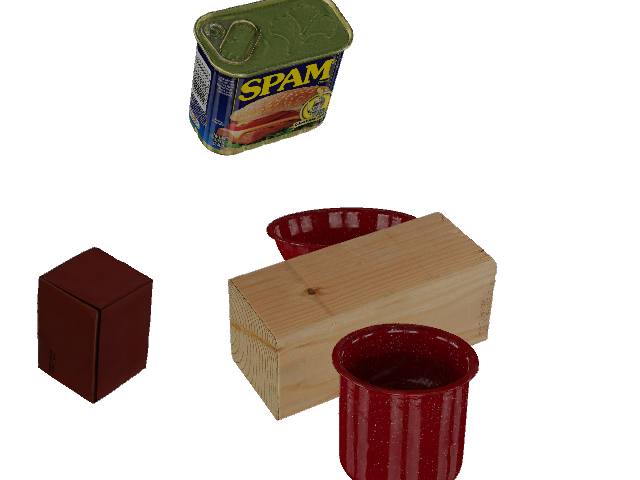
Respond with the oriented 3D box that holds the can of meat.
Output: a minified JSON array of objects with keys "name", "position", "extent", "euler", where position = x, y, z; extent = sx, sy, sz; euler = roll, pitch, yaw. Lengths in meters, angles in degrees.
[{"name":"can of meat","position":[-0.037,-0.110,0.715],"extent":[0.102,0.057,0.084],"euler":[-19,-29,-24]}]

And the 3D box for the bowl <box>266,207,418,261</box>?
[{"name":"bowl","position":[0.026,0.010,1.098],"extent":[0.162,0.055,0.162],"euler":[-2,15,0]}]

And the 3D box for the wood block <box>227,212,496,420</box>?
[{"name":"wood block","position":[0.035,0.059,0.898],"extent":[0.205,0.090,0.091],"euler":[-17,39,-23]}]

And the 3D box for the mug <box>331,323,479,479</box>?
[{"name":"mug","position":[0.058,0.106,0.698],"extent":[0.093,0.081,0.117],"euler":[11,25,24]}]

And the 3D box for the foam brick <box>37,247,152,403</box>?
[{"name":"foam brick","position":[-0.146,0.054,0.690],"extent":[0.053,0.078,0.051],"euler":[28,37,24]}]
